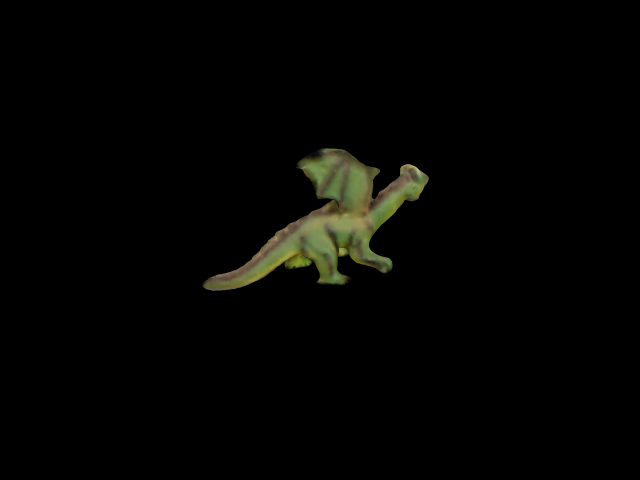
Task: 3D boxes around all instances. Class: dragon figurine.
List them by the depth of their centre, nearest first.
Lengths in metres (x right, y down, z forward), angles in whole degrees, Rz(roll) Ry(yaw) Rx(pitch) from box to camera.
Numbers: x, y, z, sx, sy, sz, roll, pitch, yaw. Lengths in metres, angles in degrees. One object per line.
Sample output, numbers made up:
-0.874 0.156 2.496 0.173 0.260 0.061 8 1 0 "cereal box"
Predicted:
0.003 -0.043 0.850 0.412 0.237 0.124 -12 33 -18 "dragon figurine"
